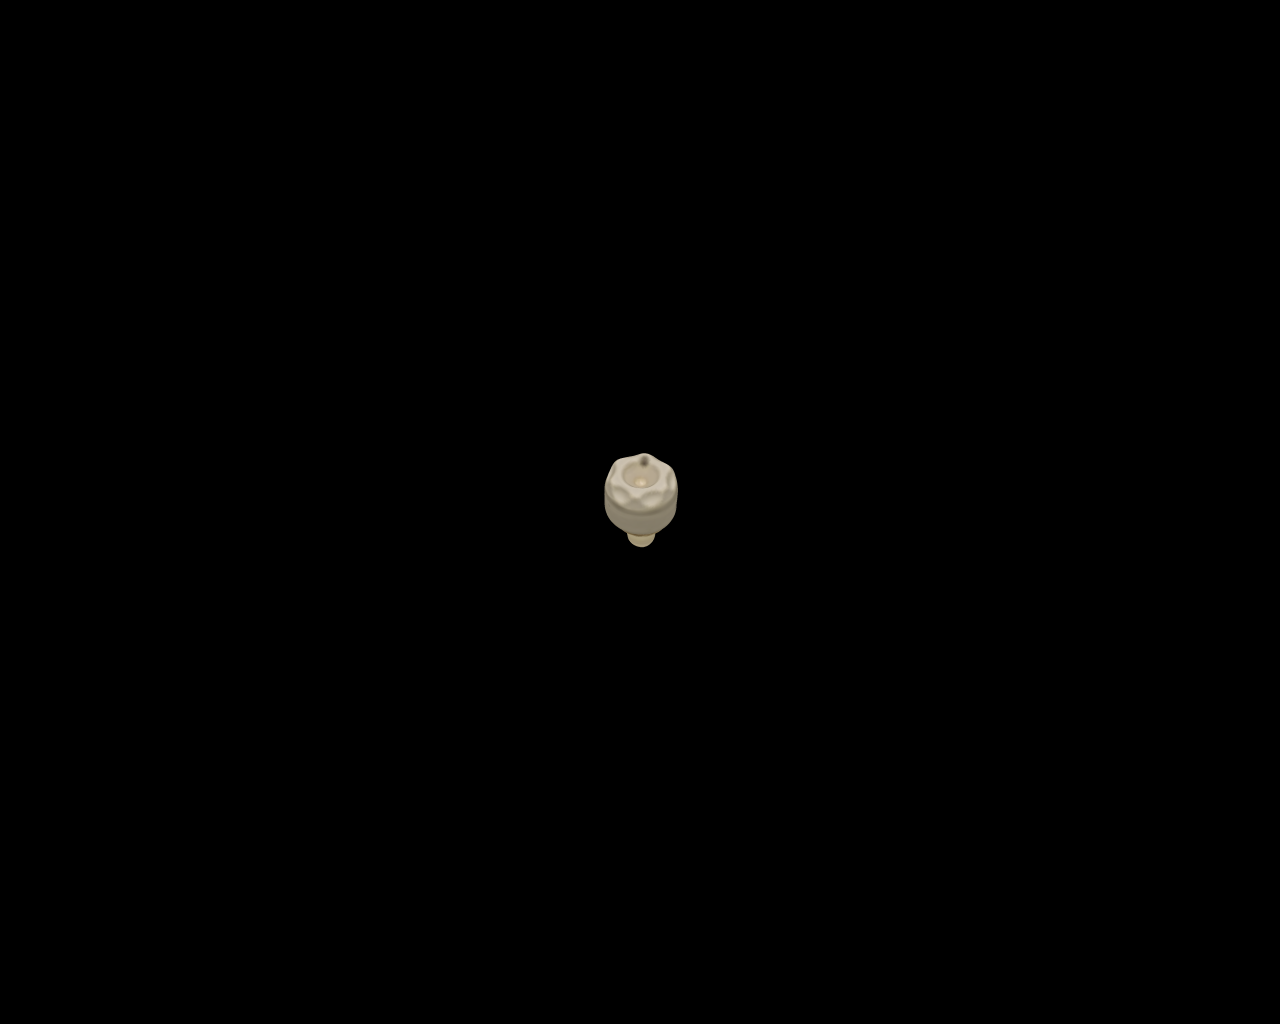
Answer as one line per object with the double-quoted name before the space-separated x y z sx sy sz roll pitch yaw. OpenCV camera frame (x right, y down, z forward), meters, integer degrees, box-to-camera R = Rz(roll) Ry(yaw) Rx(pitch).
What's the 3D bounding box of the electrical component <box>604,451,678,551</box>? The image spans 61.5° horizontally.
"electrical component" 0.001 -0.003 0.650 0.043 0.043 0.062 0 -42 0
